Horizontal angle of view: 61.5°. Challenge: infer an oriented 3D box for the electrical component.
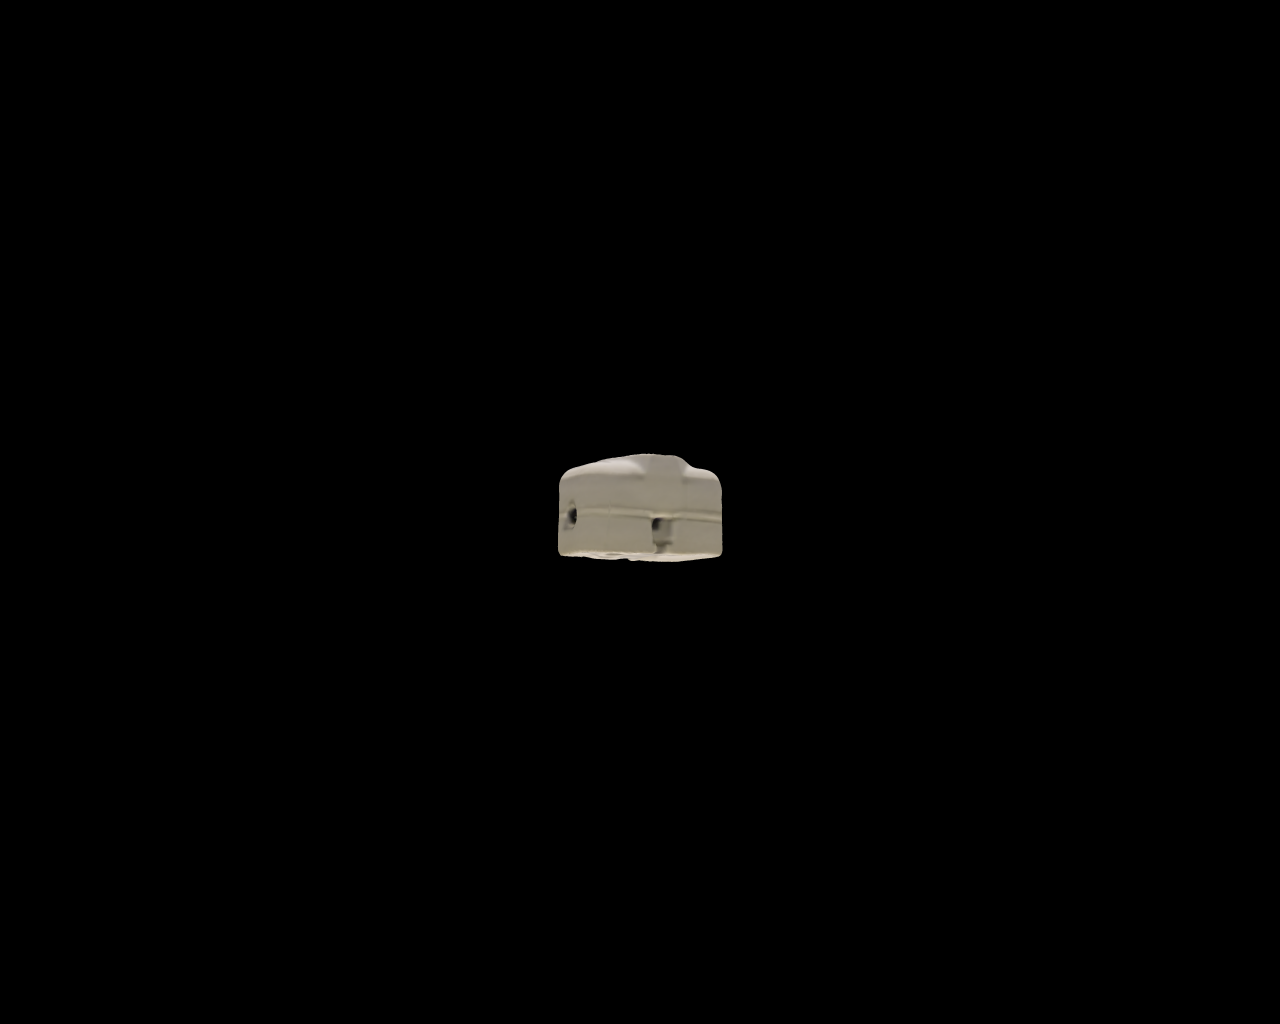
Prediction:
[{"bbox_3d":[0.001,-0.003,0.650,0.095,0.059,0.053,4,-7,-29],"label":"electrical component"}]
